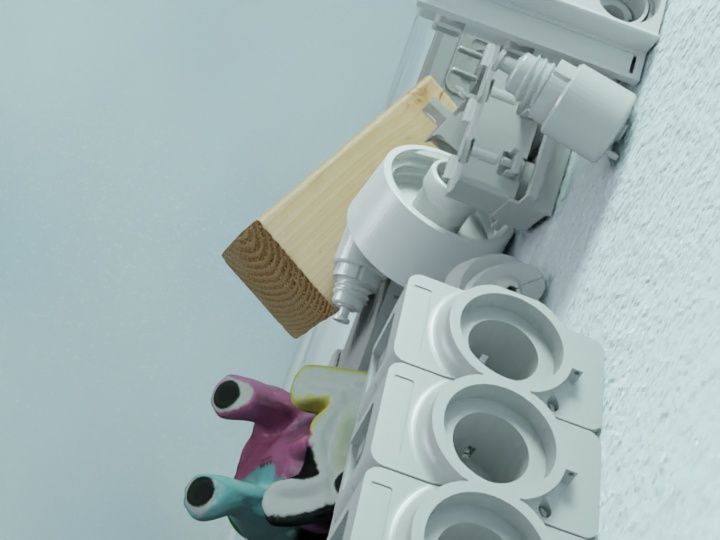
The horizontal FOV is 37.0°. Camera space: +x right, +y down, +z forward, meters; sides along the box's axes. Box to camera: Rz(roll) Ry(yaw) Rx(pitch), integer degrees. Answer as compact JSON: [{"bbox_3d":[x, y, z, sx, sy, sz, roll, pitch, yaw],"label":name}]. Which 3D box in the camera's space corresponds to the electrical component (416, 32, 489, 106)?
[{"bbox_3d":[0.097,-0.176,0.931,0.057,0.078,0.113,-172,102,-82],"label":"electrical component"}]

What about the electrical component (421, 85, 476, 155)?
[{"bbox_3d":[0.089,-0.106,0.807,0.063,0.081,0.042,-47,4,-3],"label":"electrical component"}]

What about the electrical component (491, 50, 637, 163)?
[{"bbox_3d":[0.103,-0.087,0.547,0.040,0.078,0.040,-57,-5,-8],"label":"electrical component"}]

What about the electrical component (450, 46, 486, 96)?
[{"bbox_3d":[0.100,-0.136,0.757,0.052,0.074,0.138,122,167,-67],"label":"electrical component"}]

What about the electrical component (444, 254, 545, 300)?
[{"bbox_3d":[0.075,0.013,0.606,0.081,0.043,0.043,157,133,-83],"label":"electrical component"}]

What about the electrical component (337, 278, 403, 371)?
[{"bbox_3d":[0.031,0.051,0.823,0.150,0.062,0.089,-178,108,-85],"label":"electrical component"}]

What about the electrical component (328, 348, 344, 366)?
[{"bbox_3d":[-0.006,0.120,0.944,0.096,0.062,0.061,-78,10,-59],"label":"electrical component"}]

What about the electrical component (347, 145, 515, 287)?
[{"bbox_3d":[0.053,-0.039,0.721,0.060,0.108,0.108,-59,10,35],"label":"electrical component"}]

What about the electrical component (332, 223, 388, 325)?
[{"bbox_3d":[0.000,0.000,0.751,0.040,0.040,0.078,129,162,-75],"label":"electrical component"}]

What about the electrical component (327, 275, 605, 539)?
[{"bbox_3d":[0.043,0.080,0.419,0.150,0.089,0.061,-75,7,-45],"label":"electrical component"}]

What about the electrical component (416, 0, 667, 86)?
[{"bbox_3d":[0.096,-0.148,0.578,0.063,0.121,0.078,116,173,-70],"label":"electrical component"}]

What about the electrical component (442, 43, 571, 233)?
[{"bbox_3d":[0.099,-0.094,0.664,0.078,0.063,0.121,129,161,-75],"label":"electrical component"}]
